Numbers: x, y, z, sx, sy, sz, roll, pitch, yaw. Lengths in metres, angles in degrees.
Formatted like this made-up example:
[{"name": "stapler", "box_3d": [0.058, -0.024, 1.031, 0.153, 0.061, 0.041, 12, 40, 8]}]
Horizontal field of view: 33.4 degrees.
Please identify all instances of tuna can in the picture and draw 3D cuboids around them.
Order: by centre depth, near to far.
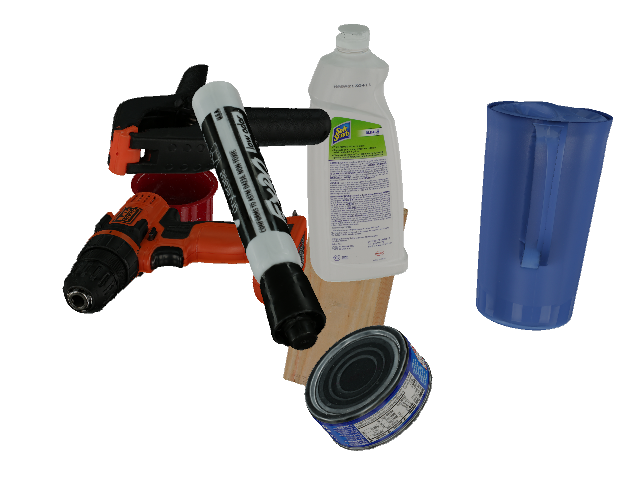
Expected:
[{"name": "tuna can", "box_3d": [0.032, 0.100, 0.739, 0.086, 0.086, 0.033, 0, -42, 47]}]

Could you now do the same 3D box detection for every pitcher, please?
[{"name": "pitcher", "box_3d": [0.235, -0.027, 1.166, 0.149, 0.243, 0.145, -7, 19, -34]}]

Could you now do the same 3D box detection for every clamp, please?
[{"name": "clamp", "box_3d": [-0.086, -0.081, 0.707, 0.120, 0.039, 0.171, 22, 25, 33]}]

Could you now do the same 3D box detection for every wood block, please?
[{"name": "wood block", "box_3d": [0.028, 0.061, 1.196, 0.090, 0.206, 0.090, 16, 23, 12]}]

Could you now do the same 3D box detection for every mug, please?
[{"name": "mug", "box_3d": [-0.167, -0.024, 1.161, 0.093, 0.081, 0.117, 26, 41, 27]}]

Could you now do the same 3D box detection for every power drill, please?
[{"name": "power drill", "box_3d": [-0.113, 0.016, 0.931, 0.188, 0.057, 0.184, 8, 29, 8]}]

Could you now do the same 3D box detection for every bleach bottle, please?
[{"name": "bleach bottle", "box_3d": [0.038, -0.084, 1.037, 0.102, 0.251, 0.068, -7, 29, -14]}]

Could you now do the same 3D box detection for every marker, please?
[{"name": "marker", "box_3d": [-0.023, -0.011, 0.380, 0.020, 0.121, 0.020, -14, -38, -11]}]
